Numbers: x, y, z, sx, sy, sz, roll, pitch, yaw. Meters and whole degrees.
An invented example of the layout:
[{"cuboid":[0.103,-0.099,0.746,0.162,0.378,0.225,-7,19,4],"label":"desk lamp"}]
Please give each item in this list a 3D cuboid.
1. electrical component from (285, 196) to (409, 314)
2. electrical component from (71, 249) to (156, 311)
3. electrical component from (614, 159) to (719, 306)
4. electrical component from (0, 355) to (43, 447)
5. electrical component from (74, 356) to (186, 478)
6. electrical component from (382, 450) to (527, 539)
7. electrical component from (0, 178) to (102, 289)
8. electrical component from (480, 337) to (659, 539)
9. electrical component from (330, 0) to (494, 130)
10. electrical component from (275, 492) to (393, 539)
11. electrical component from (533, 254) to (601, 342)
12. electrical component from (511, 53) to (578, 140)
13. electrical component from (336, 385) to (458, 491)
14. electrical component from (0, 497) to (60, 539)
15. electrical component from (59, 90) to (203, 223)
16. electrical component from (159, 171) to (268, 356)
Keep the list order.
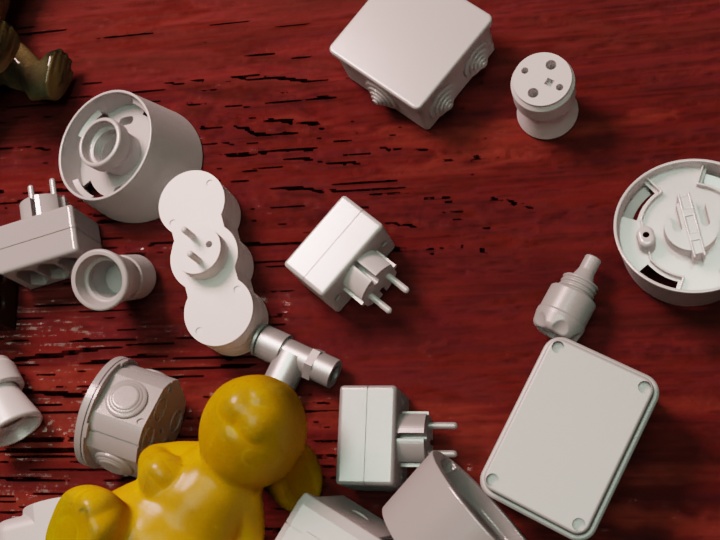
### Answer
[{"cuboid":[0.000,0.000,0.763,0.077,0.047,0.065,39,85,22],"label":"electrical component"},{"cuboid":[-0.178,0.006,0.795,0.044,0.065,0.044,0,92,13],"label":"electrical component"},{"cuboid":[0.218,-0.024,0.708,0.099,0.064,0.099,-4,73,13],"label":"electrical component"},{"cuboid":[-0.269,0.097,0.802,0.045,0.045,0.055,-35,69,2],"label":"electrical component"},{"cuboid":[-0.161,0.105,0.755,0.051,0.080,0.080,16,78,13],"label":"electrical component"},{"cuboid":[0.060,0.172,0.668,0.060,0.108,0.108,-43,69,5],"label":"electrical component"},{"cuboid":[-0.243,-0.034,0.833,0.066,0.047,0.076,-16,71,9],"label":"electrical component"},{"cuboid":[0.135,0.109,0.692,0.078,0.057,0.113,25,81,19],"label":"electrical component"},{"cuboid":[0.041,-0.165,0.801,0.100,0.048,0.099,37,85,21],"label":"electrical component"},{"cuboid":[-0.015,0.179,0.687,0.062,0.096,0.061,28,81,20],"label":"electrical component"},{"cuboid":[0.145,0.018,0.729,0.035,0.035,0.061,26,79,20],"label":"electrical component"},{"cuboid":[0.131,-0.123,0.763,0.045,0.055,0.045,-4,73,13],"label":"electrical component"},{"cuboid":[0.028,0.114,0.722,0.077,0.047,0.065,-2,73,14],"label":"electrical component"},{"cuboid":[-0.204,0.192,0.752,0.095,0.053,0.059,-15,71,9],"label":"electrical component"},{"cuboid":[-0.182,-0.089,0.839,0.099,0.064,0.099,-8,71,26],"label":"electrical component"},{"cuboid":[-0.113,-0.010,0.780,0.052,0.073,0.138,-20,70,8],"label":"electrical component"}]
